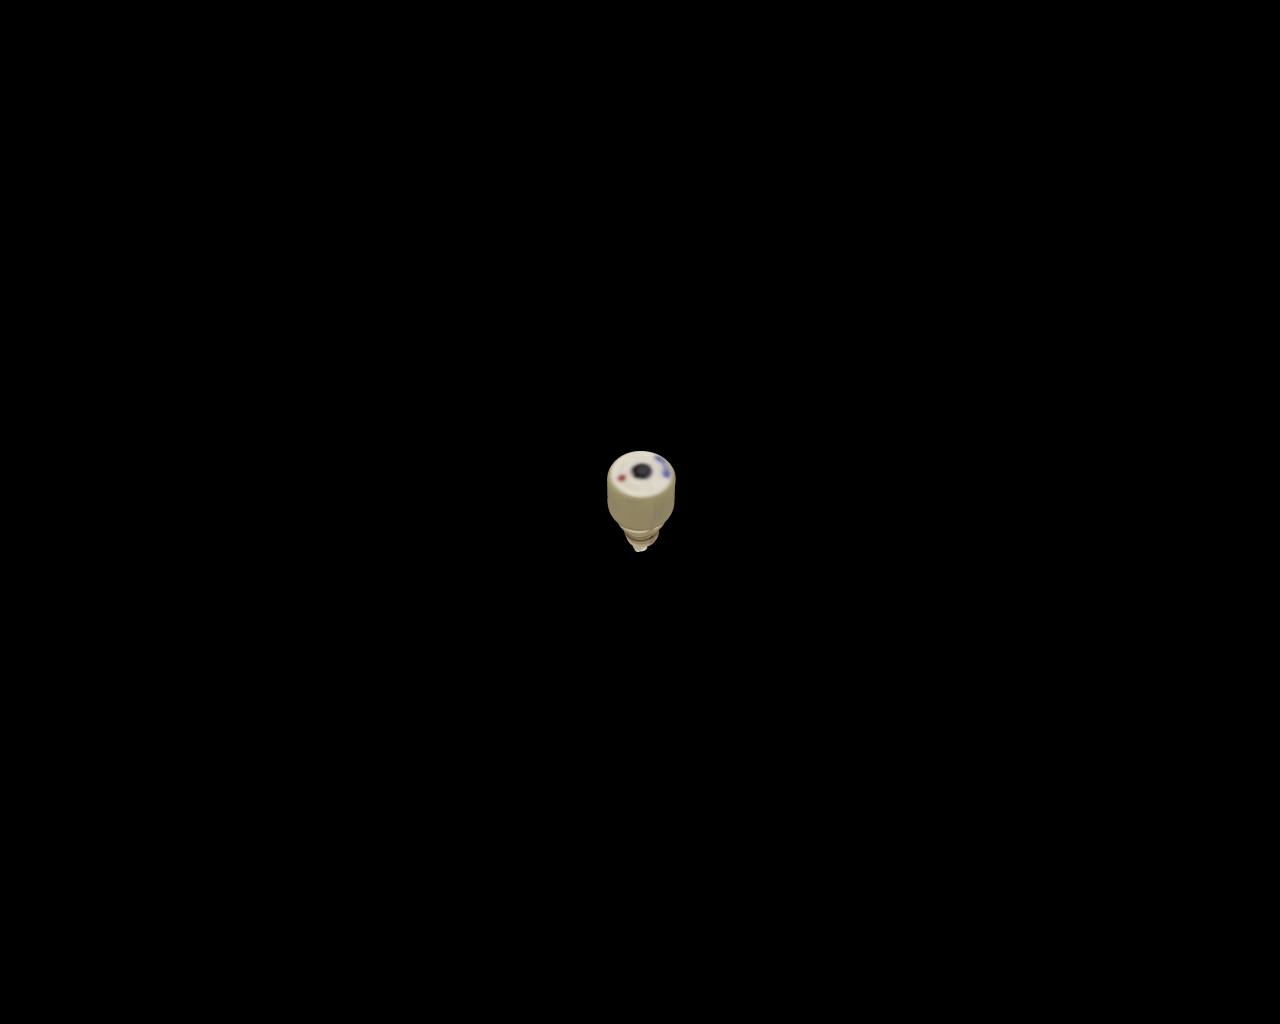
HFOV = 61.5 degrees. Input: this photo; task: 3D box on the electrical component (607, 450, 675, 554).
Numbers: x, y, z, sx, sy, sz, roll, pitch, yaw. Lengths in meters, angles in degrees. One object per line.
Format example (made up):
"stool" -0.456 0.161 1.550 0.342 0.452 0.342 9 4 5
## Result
"electrical component" 0.001 -0.003 0.650 0.040 0.040 0.078 0 -39 0
